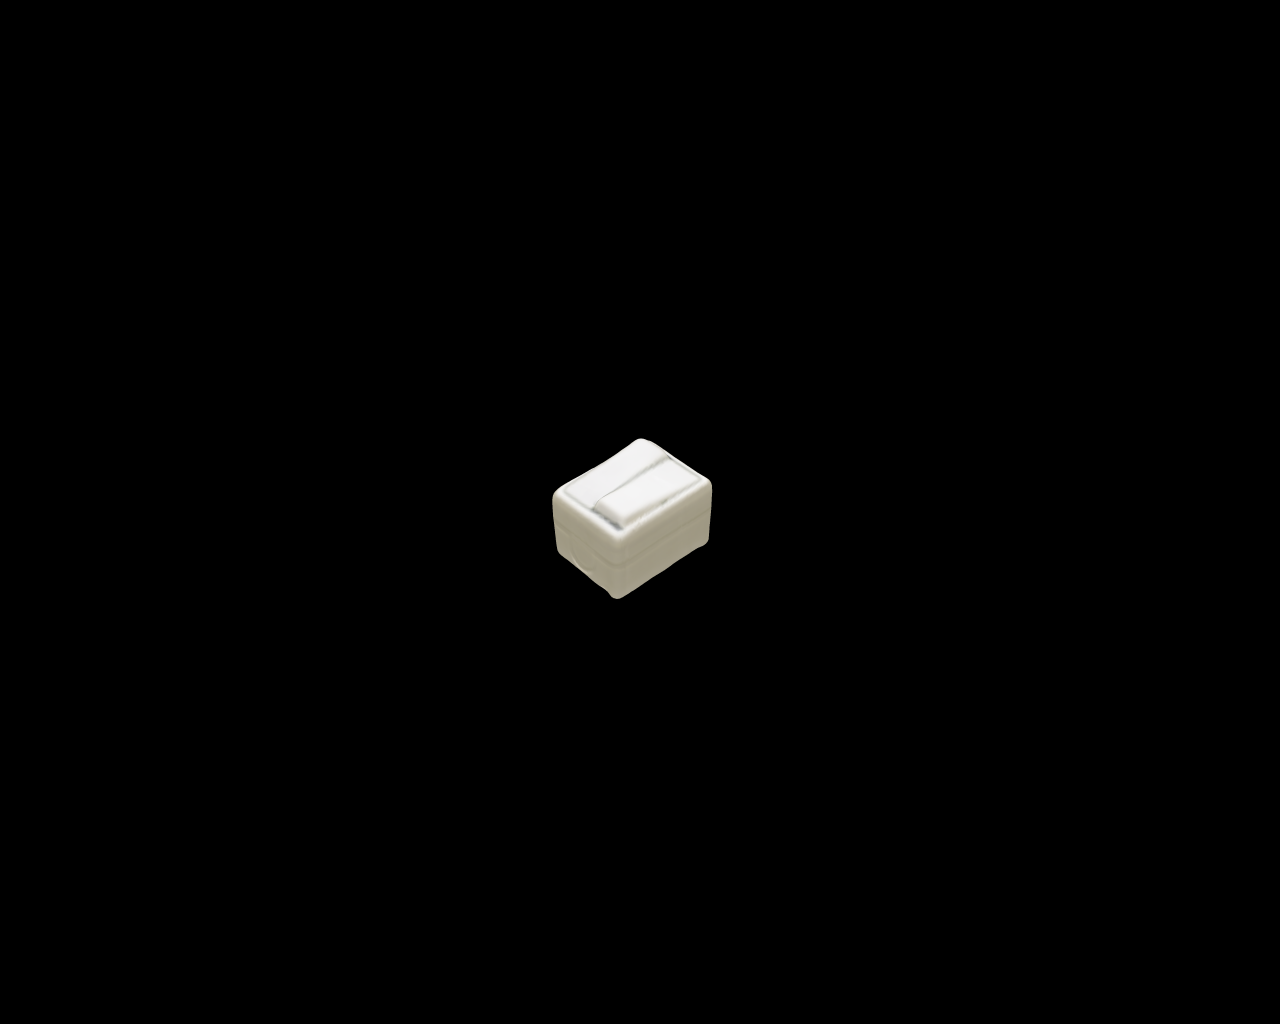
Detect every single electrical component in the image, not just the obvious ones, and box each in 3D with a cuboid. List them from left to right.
[{"bbox_3d":[0.001,-0.003,0.650,0.096,0.061,0.062,-31,51,-30],"label":"electrical component"}]
